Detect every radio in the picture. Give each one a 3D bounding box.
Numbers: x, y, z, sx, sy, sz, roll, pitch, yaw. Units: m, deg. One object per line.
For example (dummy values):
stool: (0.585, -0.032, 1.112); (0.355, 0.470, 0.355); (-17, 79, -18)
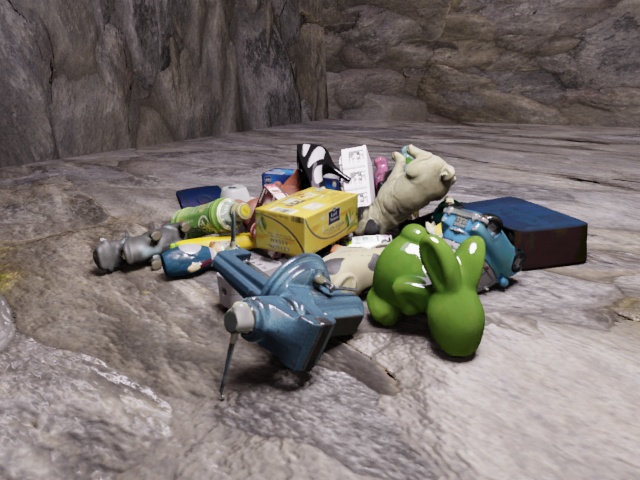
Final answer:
radio: (0.359, -0.018, 0.978); (0.131, 0.073, 0.230); (-8, 17, -11)

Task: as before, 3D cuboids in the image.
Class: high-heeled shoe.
high-heeled shoe: (-0.043, -0.096, 1.091); (0.145, 0.086, 0.249); (31, 61, 12)

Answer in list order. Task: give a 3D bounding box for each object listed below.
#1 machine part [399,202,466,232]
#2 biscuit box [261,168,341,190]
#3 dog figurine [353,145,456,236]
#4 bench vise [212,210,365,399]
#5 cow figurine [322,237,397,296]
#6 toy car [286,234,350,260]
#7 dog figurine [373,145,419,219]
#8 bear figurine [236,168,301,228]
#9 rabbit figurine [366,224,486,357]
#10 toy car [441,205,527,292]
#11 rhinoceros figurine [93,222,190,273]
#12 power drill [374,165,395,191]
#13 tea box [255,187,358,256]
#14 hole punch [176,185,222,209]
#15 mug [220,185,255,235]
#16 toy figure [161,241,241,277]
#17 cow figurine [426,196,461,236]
machine part: (0.228, -0.040, 1.086); (0.139, 0.039, 0.084); (-16, -23, -10)
biscuit box: (-0.037, -0.127, 1.261); (0.203, 0.062, 0.059); (7, 22, 24)
dog figurine: (0.155, -0.068, 1.018); (0.190, 0.121, 0.172); (-56, 12, -12)
bench vise: (-0.064, 0.069, 0.677); (0.223, 0.128, 0.241); (-11, 35, -45)
cow figurine: (0.066, 0.045, 0.821); (0.127, 0.085, 0.195); (4, 16, 41)
toy car: (-0.002, -0.003, 0.998); (0.056, 0.073, 0.202); (12, 23, 31)
dog figurine: (0.182, -0.094, 1.210); (0.109, 0.191, 0.219); (-14, 44, 20)
bear figurine: (-0.083, -0.078, 1.148); (0.132, 0.120, 0.196); (-38, -8, 33)
rabbit figurine: (0.155, 0.063, 0.678); (0.121, 0.159, 0.170); (-1, 30, -25)
toy car: (0.230, 0.024, 0.806); (0.109, 0.161, 0.103); (23, 75, 44)
rhinoceros figurine: (-0.334, 0.010, 1.027); (0.112, 0.073, 0.190); (14, 24, 40)
power drill: (0.109, -0.147, 1.420); (0.207, 0.086, 0.232); (-5, 3, -20)
tea box: (-0.018, -0.033, 0.868); (0.098, 0.068, 0.169); (13, 22, 31)
hole punch: (-0.268, -0.069, 1.243); (0.142, 0.092, 0.116); (-9, 22, -26)
mug: (-0.172, -0.067, 1.179); (0.109, 0.107, 0.081); (-11, 20, -17)
toy figure: (-0.204, 0.032, 0.965); (0.154, 0.057, 0.064); (-11, 58, -26)
cow figurine: (0.228, -0.020, 0.968); (0.068, 0.098, 0.167); (8, 20, 16)
